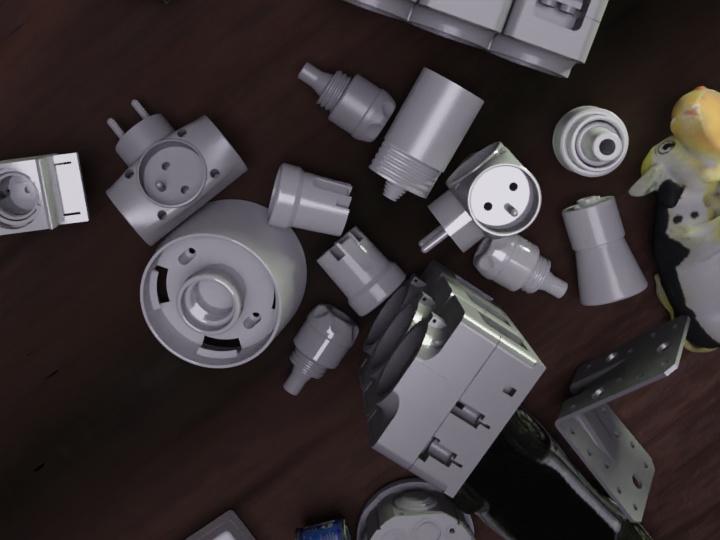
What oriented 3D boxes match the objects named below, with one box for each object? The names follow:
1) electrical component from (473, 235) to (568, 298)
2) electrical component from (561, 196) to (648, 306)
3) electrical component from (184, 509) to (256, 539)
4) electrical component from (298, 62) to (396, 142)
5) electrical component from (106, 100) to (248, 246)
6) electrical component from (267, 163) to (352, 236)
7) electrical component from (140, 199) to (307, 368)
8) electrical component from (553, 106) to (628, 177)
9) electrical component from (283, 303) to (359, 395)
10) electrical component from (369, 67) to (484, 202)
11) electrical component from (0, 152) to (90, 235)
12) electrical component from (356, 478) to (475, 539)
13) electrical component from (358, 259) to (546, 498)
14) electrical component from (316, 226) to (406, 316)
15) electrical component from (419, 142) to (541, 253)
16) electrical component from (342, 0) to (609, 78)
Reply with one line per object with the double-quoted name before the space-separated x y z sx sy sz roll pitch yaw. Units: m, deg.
"electrical component" 0.105 -0.001 0.692 0.061 0.035 0.035 29 99 -10
"electrical component" 0.154 -0.015 0.688 0.044 0.044 0.065 -18 97 1
"electrical component" -0.107 0.211 0.705 0.083 0.075 0.047 -34 101 5
"electrical component" -0.010 -0.107 0.666 0.061 0.035 0.035 33 98 -6
"electrical component" -0.124 -0.069 0.663 0.077 0.044 0.079 -39 85 -4
"electrical component" -0.032 -0.043 0.676 0.046 0.040 0.040 13 101 -10
"electrical component" -0.088 0.010 0.684 0.099 0.064 0.099 3 111 8
"electrical component" 0.145 -0.078 0.663 0.043 0.062 0.043 0 101 -2
"electrical component" -0.029 0.054 0.697 0.035 0.035 0.061 32 100 -8
"electrical component" 0.038 -0.080 0.669 0.043 0.043 0.081 29 99 -7
"electrical component" -0.206 -0.047 0.656 0.081 0.064 0.042 -7 101 -1
"electrical component" 0.038 0.184 0.717 0.080 0.051 0.080 0 101 -2
"electrical component" 0.045 0.056 0.641 0.062 0.150 0.089 33 98 -9
"electrical component" 0.000 0.000 0.686 0.040 0.040 0.046 -41 94 6
"electrical component" 0.068 -0.038 0.661 0.079 0.077 0.044 -38 100 6
"electrical component" 0.061 -0.167 0.629 0.150 0.089 0.061 18 100 -6
